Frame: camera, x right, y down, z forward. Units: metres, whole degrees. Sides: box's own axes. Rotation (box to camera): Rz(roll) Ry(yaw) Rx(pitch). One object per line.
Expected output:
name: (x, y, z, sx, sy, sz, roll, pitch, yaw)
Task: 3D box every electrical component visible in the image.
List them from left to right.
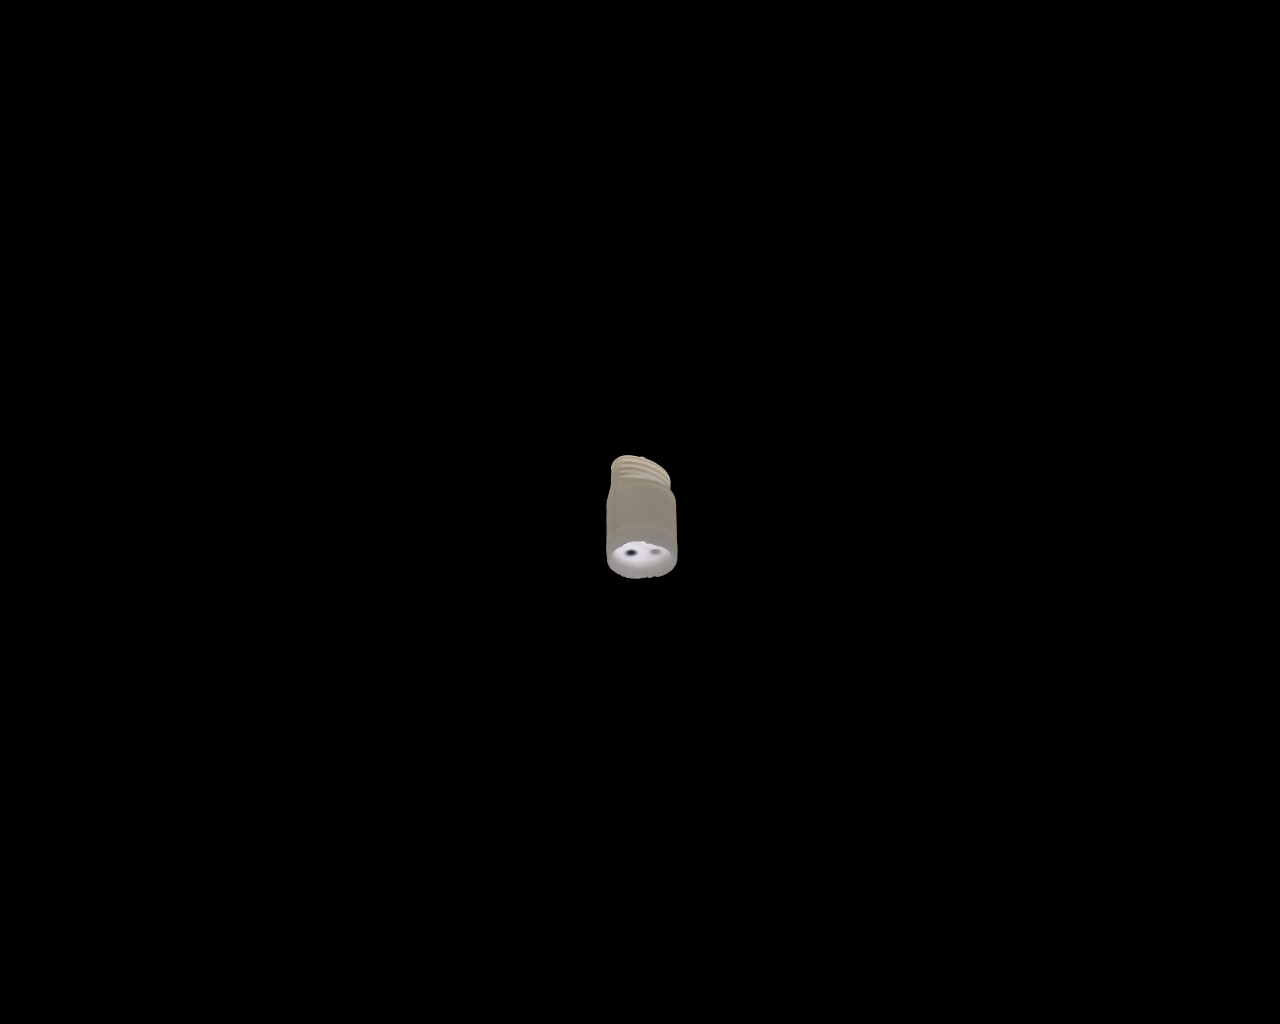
electrical component: (0.001, -0.003, 0.650, 0.043, 0.081, 0.043, 0, -36, 0)
